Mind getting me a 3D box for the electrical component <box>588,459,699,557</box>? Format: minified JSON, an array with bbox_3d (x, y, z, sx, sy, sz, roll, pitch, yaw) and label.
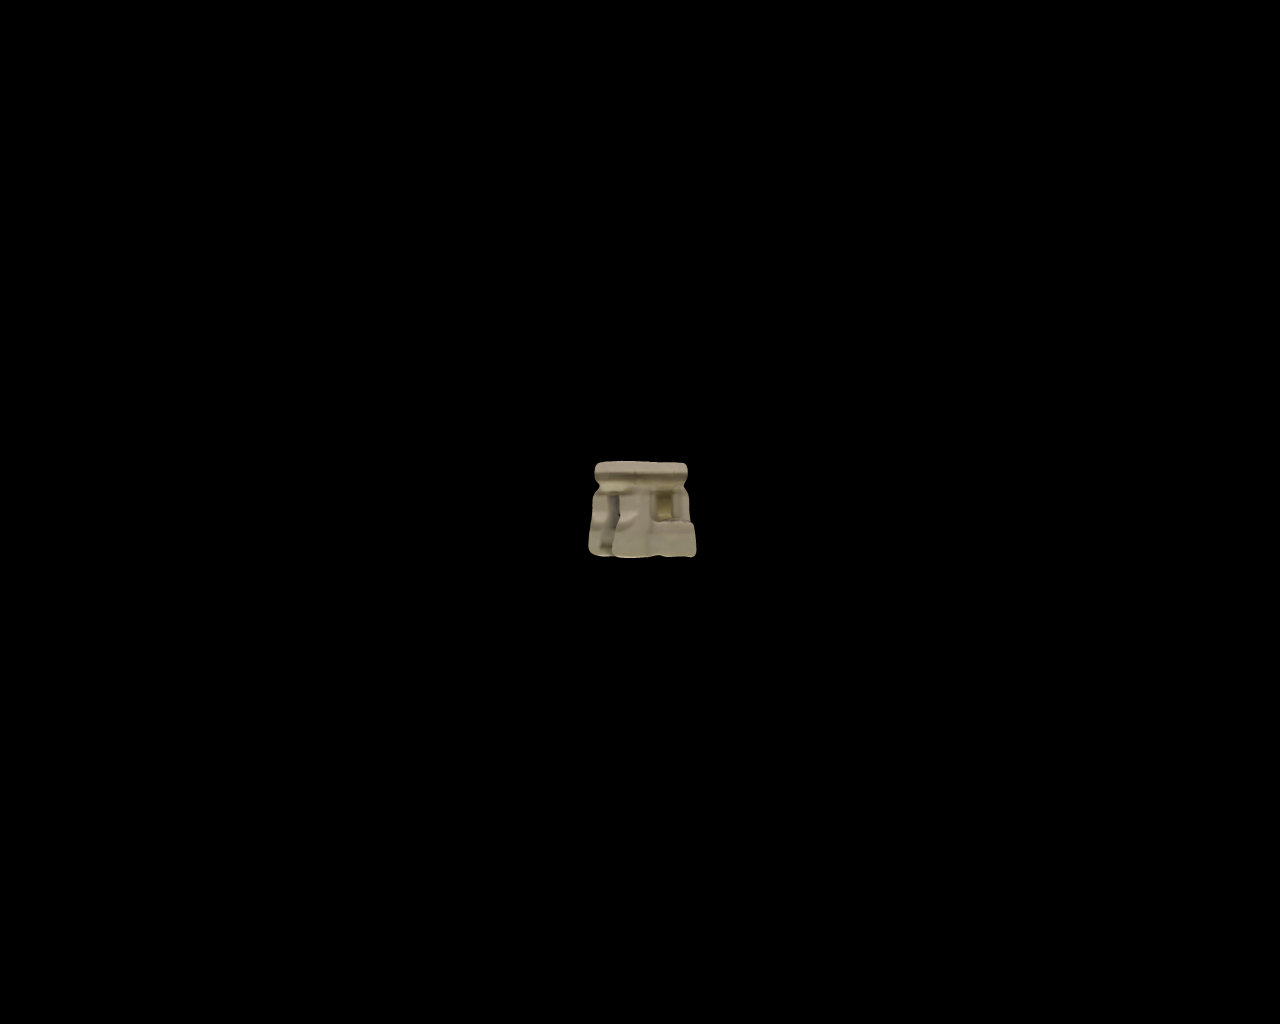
[{"bbox_3d":[0.001,-0.003,0.650,0.058,0.057,0.078,0,0,-39],"label":"electrical component"}]
